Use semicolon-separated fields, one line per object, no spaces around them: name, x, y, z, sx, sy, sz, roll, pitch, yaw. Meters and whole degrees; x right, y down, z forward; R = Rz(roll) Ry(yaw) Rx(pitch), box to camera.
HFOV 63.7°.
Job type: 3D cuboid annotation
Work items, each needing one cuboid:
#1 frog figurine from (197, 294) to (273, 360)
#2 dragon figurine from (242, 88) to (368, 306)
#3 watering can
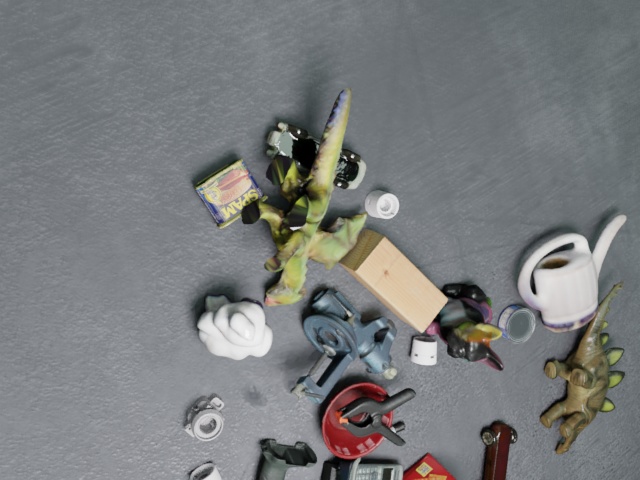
frog figurine;-0.140;0.159;0.887;0.136;0.160;0.123;36;86;-24
dragon figurine;0.003;-0.047;0.933;0.409;0.124;0.241;-57;146;5
watering can;0.613;0.081;1.220;0.350;0.104;0.222;-21;107;-18
